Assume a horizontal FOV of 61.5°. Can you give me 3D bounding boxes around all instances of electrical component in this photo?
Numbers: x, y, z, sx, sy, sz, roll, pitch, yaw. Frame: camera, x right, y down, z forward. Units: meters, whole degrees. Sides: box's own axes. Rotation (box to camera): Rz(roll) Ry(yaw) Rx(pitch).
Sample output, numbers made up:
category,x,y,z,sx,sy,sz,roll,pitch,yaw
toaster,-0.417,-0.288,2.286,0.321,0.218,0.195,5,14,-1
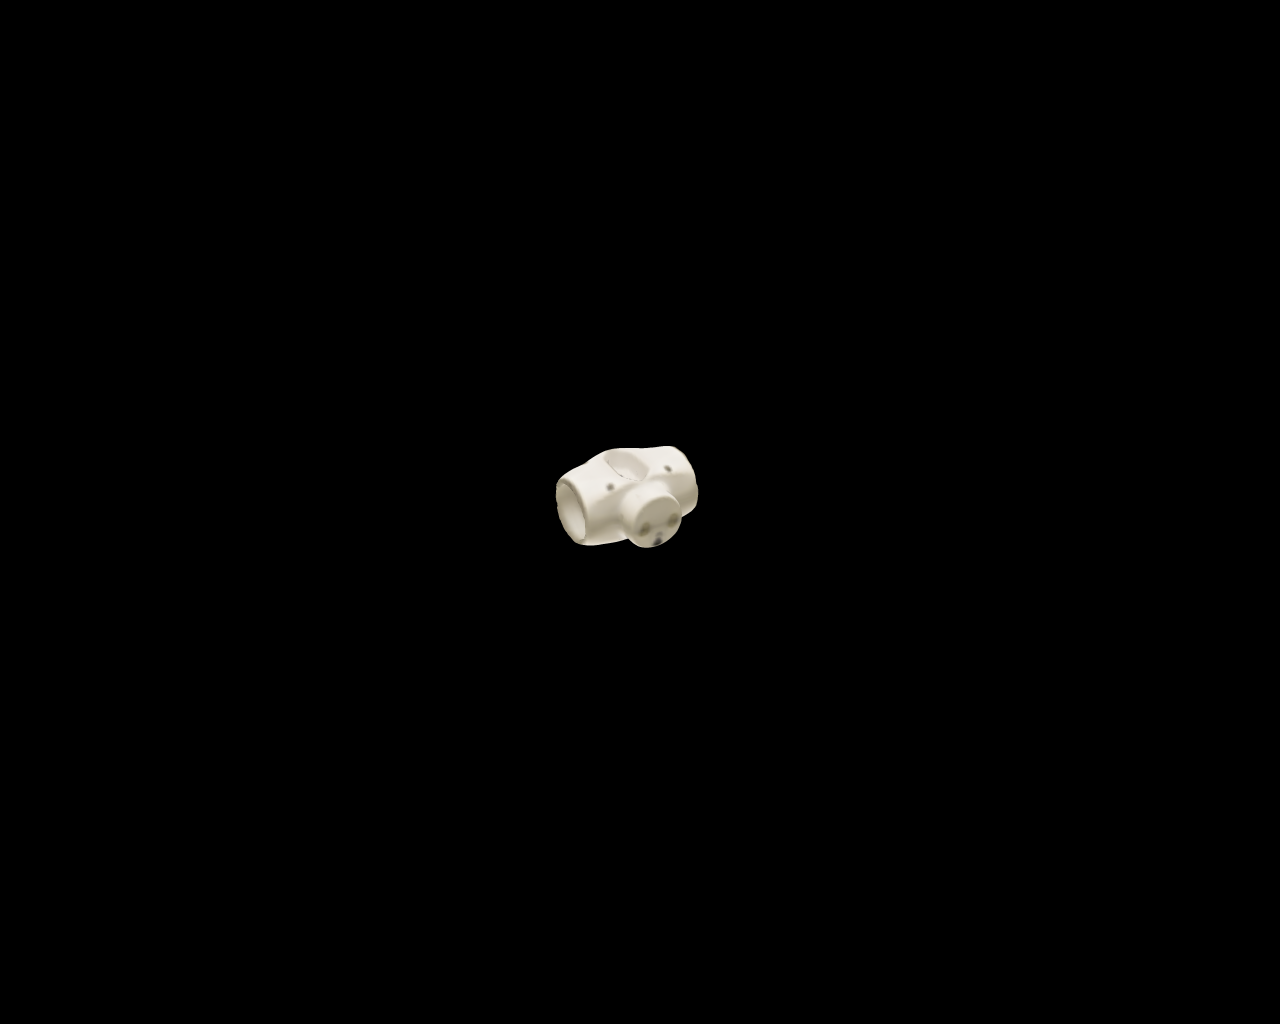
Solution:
category,x,y,z,sx,sy,sz,roll,pitch,yaw
electrical component,0.001,-0.003,0.650,0.077,0.043,0.079,-17,36,-24
